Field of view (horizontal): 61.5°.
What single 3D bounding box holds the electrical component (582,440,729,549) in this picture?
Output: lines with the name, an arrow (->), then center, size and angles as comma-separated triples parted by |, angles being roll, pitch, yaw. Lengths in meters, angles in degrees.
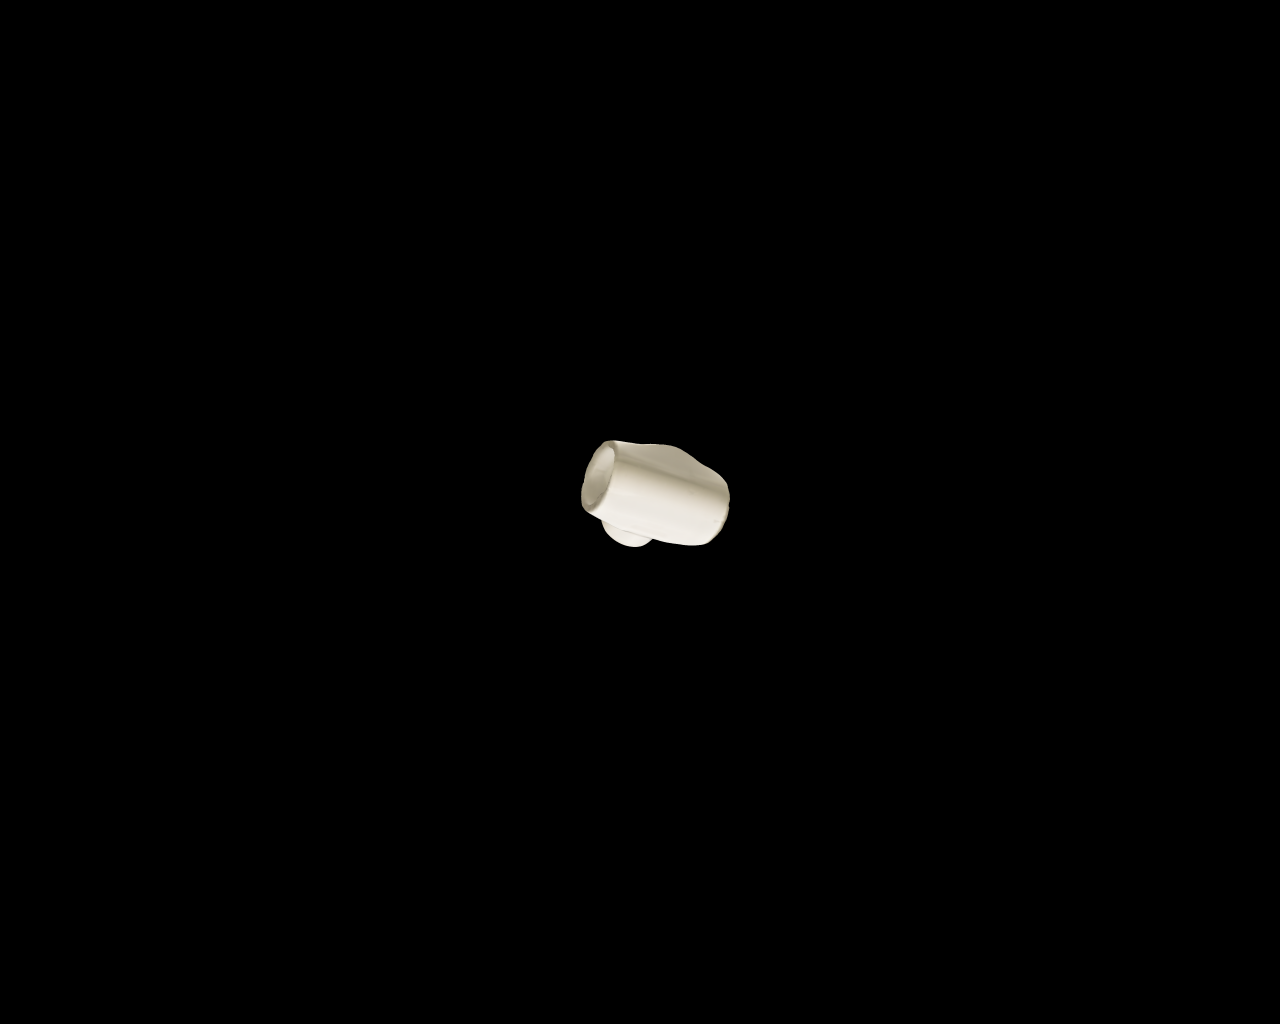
electrical component -> 0.001, -0.003, 0.650 | 0.077, 0.043, 0.079 | 17, -36, -24
